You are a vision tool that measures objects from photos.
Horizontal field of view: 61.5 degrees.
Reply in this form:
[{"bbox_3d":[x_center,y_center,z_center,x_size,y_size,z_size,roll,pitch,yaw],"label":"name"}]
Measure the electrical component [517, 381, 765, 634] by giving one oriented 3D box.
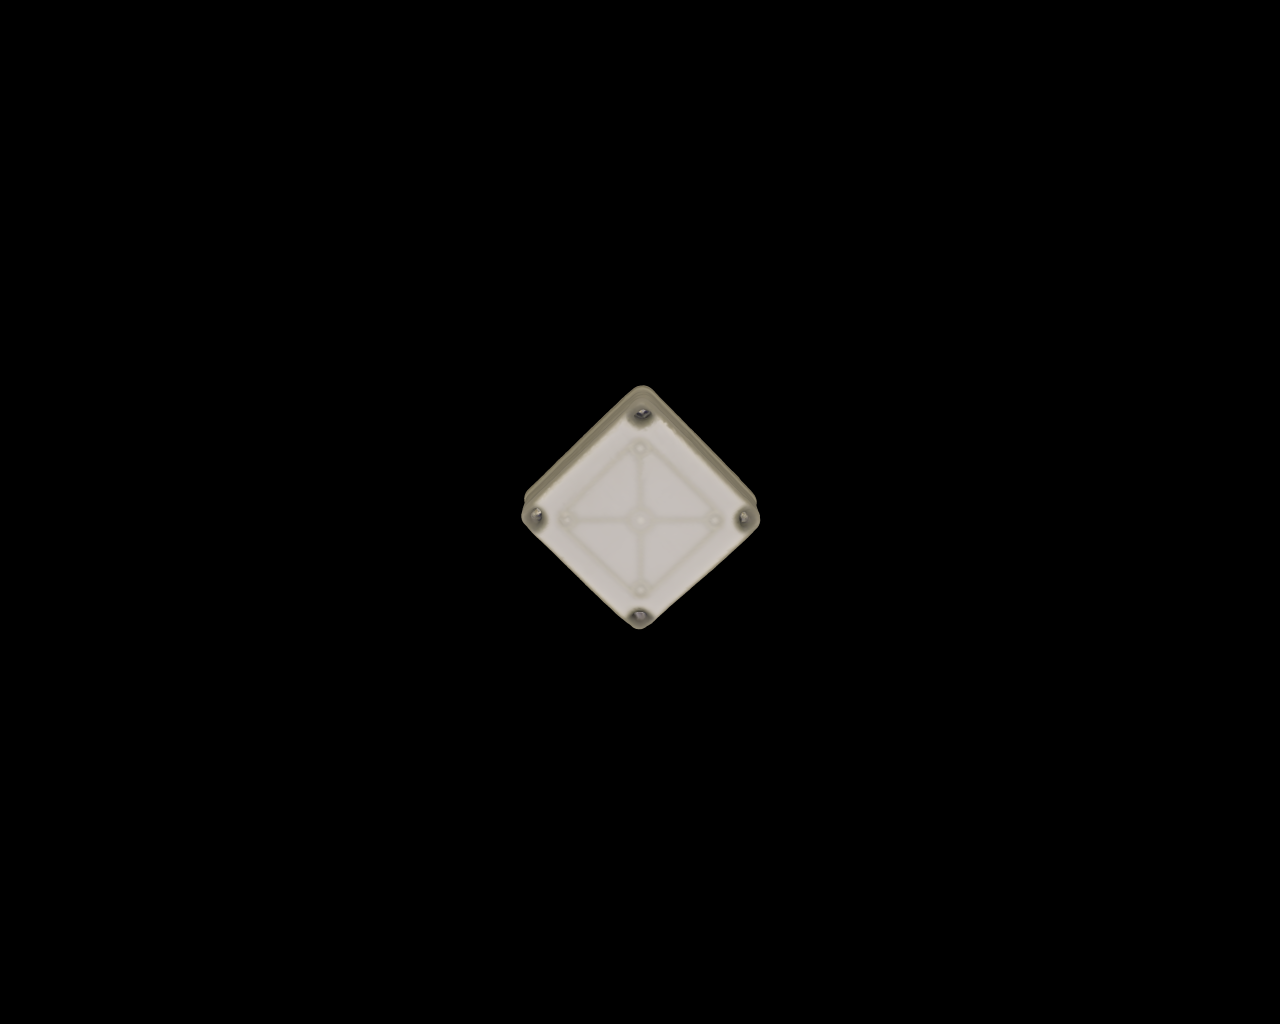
[{"bbox_3d":[0.001,-0.003,0.650,0.108,0.108,0.056,-43,12,11],"label":"electrical component"}]
